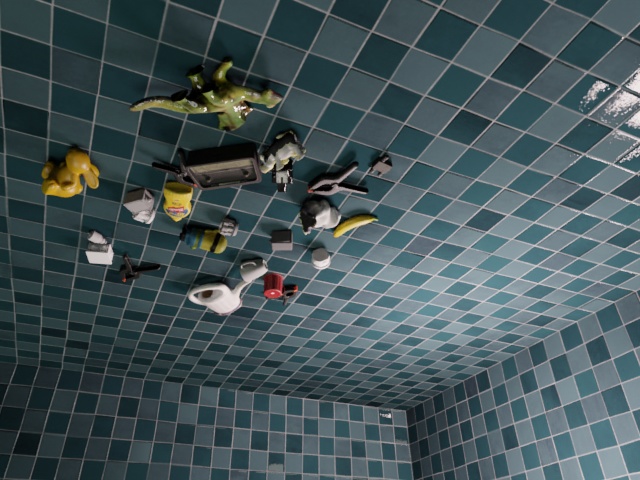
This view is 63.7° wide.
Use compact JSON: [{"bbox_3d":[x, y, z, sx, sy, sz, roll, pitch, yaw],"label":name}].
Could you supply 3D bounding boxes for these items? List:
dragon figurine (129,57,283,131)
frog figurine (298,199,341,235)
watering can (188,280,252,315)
[{"bbox_3d":[-0.305,-0.377,1.473,0.409,0.125,0.239,-12,152,17],"label":"dragon figurine"},{"bbox_3d":[0.006,-0.096,1.905,0.161,0.124,0.134,-24,148,-35],"label":"frog figurine"},{"bbox_3d":[-0.429,0.254,2.360,0.346,0.106,0.220,-12,145,17],"label":"watering can"}]
